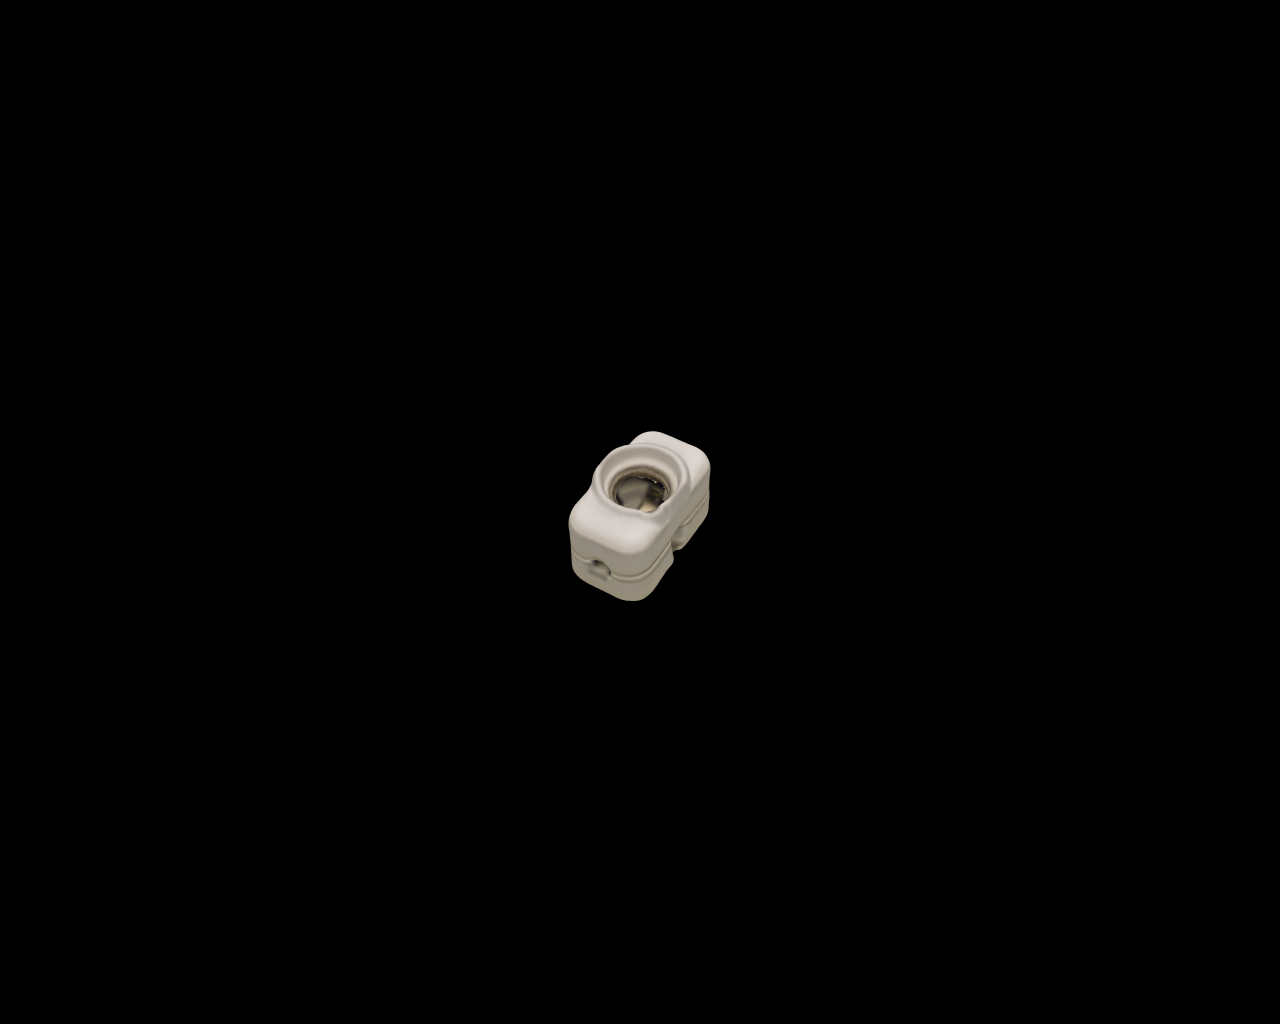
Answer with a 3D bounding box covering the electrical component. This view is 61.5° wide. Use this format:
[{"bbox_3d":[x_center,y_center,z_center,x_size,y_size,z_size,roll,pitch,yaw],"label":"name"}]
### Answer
[{"bbox_3d":[0.001,-0.003,0.650,0.054,0.095,0.059,25,-36,20],"label":"electrical component"}]
